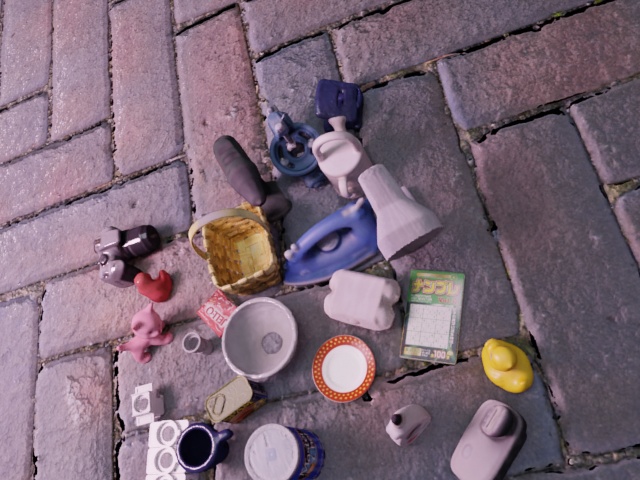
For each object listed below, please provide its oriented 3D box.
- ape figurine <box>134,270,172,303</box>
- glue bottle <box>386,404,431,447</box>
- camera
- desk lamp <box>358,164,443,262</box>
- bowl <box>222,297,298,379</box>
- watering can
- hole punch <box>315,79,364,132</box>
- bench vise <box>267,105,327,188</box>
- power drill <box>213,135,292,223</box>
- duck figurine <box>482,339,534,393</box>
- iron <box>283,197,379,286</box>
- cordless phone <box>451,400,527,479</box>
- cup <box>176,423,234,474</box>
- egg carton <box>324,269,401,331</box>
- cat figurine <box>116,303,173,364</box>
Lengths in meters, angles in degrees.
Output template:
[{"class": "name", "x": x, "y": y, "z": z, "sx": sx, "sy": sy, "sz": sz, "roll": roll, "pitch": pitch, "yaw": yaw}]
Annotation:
[{"class": "ape figurine", "x": -0.388, "y": 0.101, "z": 1.311, "sx": 0.077, "sy": 0.092, "sz": 0.076, "roll": -19, "pitch": 64, "yaw": 13}, {"class": "glue bottle", "x": 0.144, "y": 0.314, "z": 0.979, "sx": 0.037, "sy": 0.173, "sz": 0.078, "roll": 39, "pitch": 86, "yaw": 29}, {"class": "camera", "x": -0.458, "y": 0.023, "z": 1.365, "sx": 0.136, "sy": 0.101, "sz": 0.143, "roll": -18, "pitch": 64, "yaw": 13}, {"class": "desk lamp", "x": 0.148, "y": -0.044, "z": 1.100, "sx": 0.118, "sy": 0.214, "sz": 0.203, "roll": -32, "pitch": 62, "yaw": 6}, {"class": "bowl", "x": -0.112, "y": 0.206, "z": 1.175, "sx": 0.167, "sy": 0.075, "sz": 0.167, "roll": -7, "pitch": 67, "yaw": 18}, {"class": "watering can", "x": 0.044, "y": -0.178, "z": 1.205, "sx": 0.101, "sy": 0.194, "sz": 0.172, "roll": -30, "pitch": 62, "yaw": 7}, {"class": "hole punch", "x": 0.046, "y": -0.316, "z": 1.319, "sx": 0.101, "sy": 0.091, "sz": 0.108, "roll": -3, "pitch": 68, "yaw": 20}, {"class": "bench vise", "x": -0.082, "y": -0.225, "z": 1.257, "sx": 0.206, "sy": 0.220, "sz": 0.121, "roll": 39, "pitch": 86, "yaw": 29}, {"class": "power drill", "x": -0.143, "y": -0.121, "z": 1.243, "sx": 0.075, "sy": 0.209, "sz": 0.229, "roll": -39, "pitch": 61, "yaw": 2}, {"class": "duck figurine", "x": 0.326, "y": 0.216, "z": 1.001, "sx": 0.077, "sy": 0.086, "sz": 0.104, "roll": -38, "pitch": 61, "yaw": 3}, {"class": "iron", "x": 0.011, "y": 0.004, "z": 1.173, "sx": 0.258, "sy": 0.142, "sz": 0.118, "roll": -33, "pitch": 61, "yaw": 5}, {"class": "cordless phone", "x": 0.267, "y": 0.327, "z": 0.921, "sx": 0.093, "sy": 0.185, "sz": 0.148, "roll": 26, "pitch": 80, "yaw": 27}, {"class": "cup", "x": -0.208, "y": 0.402, "z": 1.120, "sx": 0.117, "sy": 0.095, "sz": 0.091, "roll": -29, "pitch": 62, "yaw": 8}, {"class": "egg carton", "x": 0.083, "y": 0.119, "z": 1.141, "sx": 0.150, "sy": 0.070, "sz": 0.107, "roll": 10, "pitch": 73, "yaw": 24}, {"class": "cat figurine", "x": -0.389, "y": 0.203, "z": 1.256, "sx": 0.128, "sy": 0.118, "sz": 0.067, "roll": -43, "pitch": 61, "yaw": 0}]
